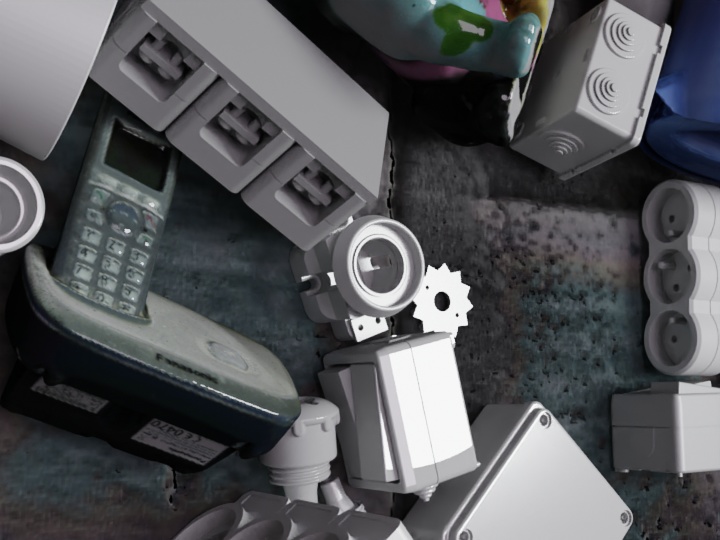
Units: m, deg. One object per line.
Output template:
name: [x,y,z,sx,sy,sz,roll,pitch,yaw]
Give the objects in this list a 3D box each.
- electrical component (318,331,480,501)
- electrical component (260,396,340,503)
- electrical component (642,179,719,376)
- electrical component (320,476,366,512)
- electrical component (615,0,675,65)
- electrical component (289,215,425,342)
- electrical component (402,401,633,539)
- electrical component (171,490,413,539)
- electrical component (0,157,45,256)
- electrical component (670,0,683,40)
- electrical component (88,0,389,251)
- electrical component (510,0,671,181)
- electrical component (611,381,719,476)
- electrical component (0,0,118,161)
electrical component: [0.021,0.088,0.614,0.061,0.062,0.096,-12,91,-33]
electrical component: [-0.034,0.102,0.590,0.048,0.048,0.062,-6,95,-33]
electrical component: [0.248,0.007,0.773,0.074,0.052,0.138,5,83,-32]
electrical component: [-0.006,0.146,0.607,0.035,0.035,0.061,-25,95,-32]
electrical component: [0.201,-0.176,0.765,0.079,0.043,0.077,-28,126,-61]
electrical component: [0.000,0.000,0.615,0.058,0.057,0.078,-20,95,-32]
electrical component: [0.097,0.155,0.658,0.108,0.056,0.108,50,62,-18]
electrical component: [-0.039,0.158,0.515,0.089,0.150,0.061,-41,107,-29]
electrical component: [-0.178,-0.027,0.506,0.045,0.055,0.045,4,82,-32]
electrical component: [0.276,-0.195,0.820,0.079,0.043,0.077,3,82,-32]
electrical component: [-0.061,-0.091,0.569,0.150,0.062,0.089,40,32,-22]
electrical component: [0.146,-0.116,0.694,0.048,0.100,0.099,25,72,-16]
electrical component: [0.228,0.107,0.743,0.096,0.062,0.061,3,83,-32]
electrical component: [-0.157,-0.112,0.502,0.060,0.108,0.108,22,73,-22]
